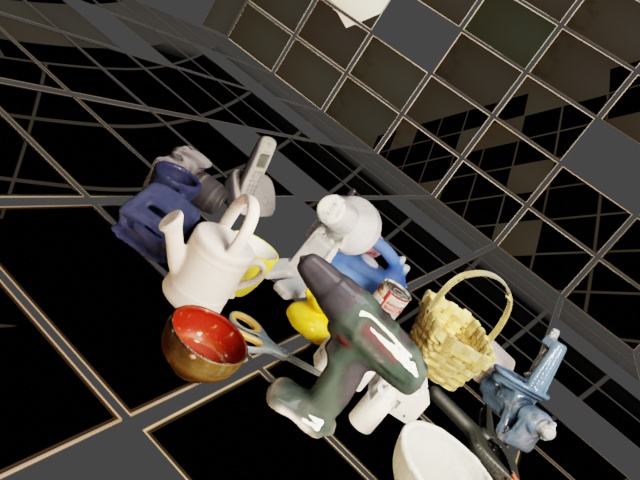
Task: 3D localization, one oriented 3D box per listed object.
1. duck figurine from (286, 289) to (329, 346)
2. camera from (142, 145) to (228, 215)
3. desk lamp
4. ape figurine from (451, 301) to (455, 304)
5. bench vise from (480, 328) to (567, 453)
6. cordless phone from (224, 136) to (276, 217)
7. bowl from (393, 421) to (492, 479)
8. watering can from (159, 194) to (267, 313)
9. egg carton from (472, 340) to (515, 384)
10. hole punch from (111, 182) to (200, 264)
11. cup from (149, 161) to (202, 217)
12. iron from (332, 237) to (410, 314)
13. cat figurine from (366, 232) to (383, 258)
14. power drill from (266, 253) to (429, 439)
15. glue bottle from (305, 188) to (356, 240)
[{"bbox_3d":[0.000,0.127,1.012,0.104,0.086,0.078,44,21,25],"label":"duck figurine"},{"bbox_3d":[-0.256,-0.117,1.148,0.137,0.100,0.143,35,19,1],"label":"camera"},{"bbox_3d":[0.010,0.004,1.128,0.117,0.213,0.204,42,20,21],"label":"desk lamp"},{"bbox_3d":[0.289,0.182,1.357,0.078,0.092,0.076,20,23,-36],"label":"ape figurine"},{"bbox_3d":[0.427,0.293,1.123,0.122,0.219,0.207,22,23,-34],"label":"bench vise"},{"bbox_3d":[-0.131,-0.143,1.290,0.094,0.185,0.148,42,20,21],"label":"cordless phone"},{"bbox_3d":[0.160,0.337,0.789,0.168,0.074,0.167,31,19,-12],"label":"bowl"},{"bbox_3d":[-0.154,0.014,0.855,0.174,0.194,0.100,13,28,-48],"label":"watering can"},{"bbox_3d":[0.382,0.277,1.321,0.151,0.069,0.107,9,31,-52],"label":"egg carton"},{"bbox_3d":[-0.265,-0.031,0.937,0.108,0.091,0.101,35,19,1],"label":"hole punch"},{"bbox_3d":[-0.270,-0.074,1.029,0.092,0.095,0.117,21,23,-35],"label":"cup"},{"bbox_3d":[0.115,0.054,1.297,0.259,0.141,0.118,31,19,-11],"label":"iron"},{"bbox_3d":[0.106,0.009,1.428,0.127,0.117,0.067,38,19,8],"label":"cat figurine"},{"bbox_3d":[0.019,0.157,0.780,0.229,0.208,0.076,35,19,0],"label":"power drill"},{"bbox_3d":[0.036,-0.051,1.369,0.037,0.173,0.078,11,30,-50],"label":"glue bottle"}]
